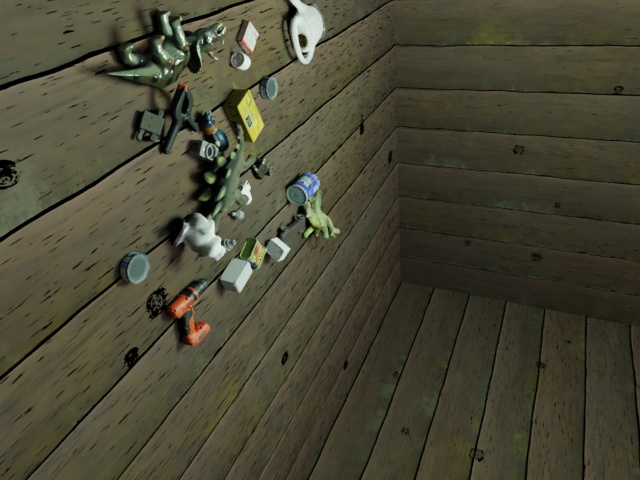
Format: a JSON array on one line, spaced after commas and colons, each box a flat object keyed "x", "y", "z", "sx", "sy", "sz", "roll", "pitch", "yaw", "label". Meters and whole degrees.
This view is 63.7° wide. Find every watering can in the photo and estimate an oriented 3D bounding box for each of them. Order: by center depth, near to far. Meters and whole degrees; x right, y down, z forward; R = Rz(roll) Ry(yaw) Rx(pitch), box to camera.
[{"x": -0.067, "y": -0.901, "z": 2.103, "sx": 0.104, "sy": 0.339, "sz": 0.229, "roll": 8, "pitch": 43, "yaw": 23, "label": "watering can"}]

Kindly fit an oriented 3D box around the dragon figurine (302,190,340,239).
[{"x": 0.008, "y": -0.129, "z": 2.556, "sx": 0.122, "sy": 0.242, "sz": 0.412, "roll": 0, "pitch": 5, "yaw": 23, "label": "dragon figurine"}]

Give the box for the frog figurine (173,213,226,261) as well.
[{"x": -0.368, "y": -0.010, "z": 1.629, "sx": 0.158, "sy": 0.135, "sz": 0.125, "roll": 22, "pitch": 31, "yaw": -20, "label": "frog figurine"}]
